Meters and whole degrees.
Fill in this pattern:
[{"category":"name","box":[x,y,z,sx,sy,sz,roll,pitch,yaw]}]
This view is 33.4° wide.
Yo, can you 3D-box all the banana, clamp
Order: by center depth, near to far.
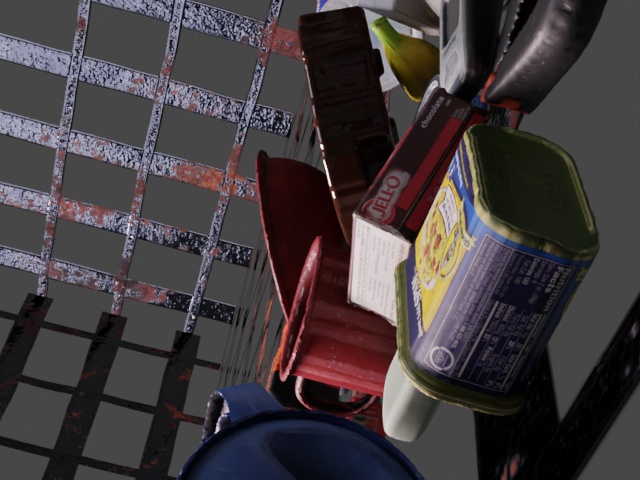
[{"category":"clamp","box":[0.122,-0.153,0.484,0.164,0.036,0.210,-81,8,-45]},{"category":"banana","box":[0.072,-0.134,0.797,0.037,0.069,0.197,-31,3,7]}]

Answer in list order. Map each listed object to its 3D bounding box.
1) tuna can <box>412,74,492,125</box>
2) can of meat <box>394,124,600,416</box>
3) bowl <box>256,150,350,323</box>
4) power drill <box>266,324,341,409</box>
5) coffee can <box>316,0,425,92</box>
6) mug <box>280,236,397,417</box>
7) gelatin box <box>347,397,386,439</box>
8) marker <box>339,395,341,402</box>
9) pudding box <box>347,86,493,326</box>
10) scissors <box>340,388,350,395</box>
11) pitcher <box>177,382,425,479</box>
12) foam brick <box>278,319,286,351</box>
[{"category":"tuna can","box":[0.079,-0.062,0.680,0.086,0.033,0.086,-166,91,-84]},{"category":"can of meat","box":[0.073,0.008,0.455,0.102,0.057,0.084,-86,14,-58]},{"category":"bowl","box":[-0.006,0.001,0.856,0.162,0.055,0.162,-13,-90,-85]},{"category":"power drill","box":[-0.035,0.171,0.778,0.184,0.057,0.188,-73,5,-48]},{"category":"coffee can","box":[0.046,-0.212,1.030,0.140,0.102,0.103,-86,12,-63]},{"category":"mug","box":[0.022,0.063,0.668,0.093,0.081,0.117,-88,14,-66]},{"category":"gelatin box","box":[0.018,0.155,0.729,0.089,0.030,0.073,117,166,-64]},{"category":"marker","box":[0.009,0.129,0.931,0.121,0.020,0.020,-93,19,-72]},{"category":"pudding box","box":[0.052,-0.015,0.580,0.090,0.039,0.113,-55,-17,-23]},{"category":"scissors","box":[0.006,0.077,0.948,0.202,0.016,0.096,-163,84,-74]},{"category":"pitcher","box":[-0.031,0.205,0.586,0.149,0.145,0.243,-60,-10,-45]},{"category":"foam brick","box":[-0.007,0.077,1.051,0.053,0.051,0.078,118,165,-65]}]
